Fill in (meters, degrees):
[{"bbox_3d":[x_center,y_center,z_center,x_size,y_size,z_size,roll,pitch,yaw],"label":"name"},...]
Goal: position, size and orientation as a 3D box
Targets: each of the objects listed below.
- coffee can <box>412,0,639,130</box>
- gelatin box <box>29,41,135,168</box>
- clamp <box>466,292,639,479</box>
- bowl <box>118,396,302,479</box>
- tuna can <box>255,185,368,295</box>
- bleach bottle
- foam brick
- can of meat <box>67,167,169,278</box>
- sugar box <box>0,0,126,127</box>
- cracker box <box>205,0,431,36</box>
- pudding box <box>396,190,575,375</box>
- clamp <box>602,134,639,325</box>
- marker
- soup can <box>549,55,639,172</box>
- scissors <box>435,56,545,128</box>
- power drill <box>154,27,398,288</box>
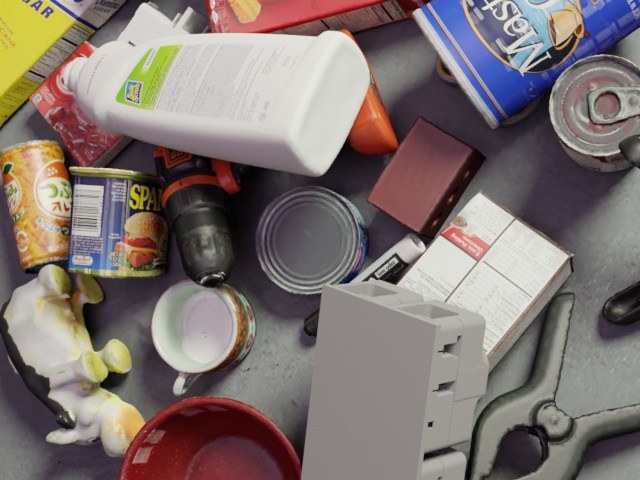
[{"bbox_3d":[0.151,-0.159,0.751,0.140,0.102,0.103,-35,77,12],"label":"coffee can"},{"bbox_3d":[-0.195,-0.113,0.913,0.073,0.030,0.089,-42,76,11],"label":"gelatin box"},{"bbox_3d":[0.174,0.133,0.758,0.120,0.039,0.171,35,78,19],"label":"clamp"},{"bbox_3d":[-0.077,0.202,0.842,0.162,0.055,0.162,-1,86,17],"label":"bowl"},{"bbox_3d":[-0.006,0.001,0.844,0.086,0.033,0.086,-1,86,17],"label":"tuna can"},{"bbox_3d":[-0.093,-0.116,0.802,0.251,0.068,0.102,14,70,33],"label":"bleach bottle"},{"bbox_3d":[0.080,-0.046,0.810,0.051,0.053,0.078,34,97,16],"label":"foam brick"},{"bbox_3d":[-0.160,-0.013,0.859,0.057,0.102,0.084,4,90,18],"label":"can of meat"},{"bbox_3d":[-0.260,-0.187,0.930,0.176,0.048,0.093,-44,75,12],"label":"sugar box"},{"bbox_3d":[0.008,-0.247,0.836,0.214,0.072,0.164,-12,83,16],"label":"cracker box"},{"bbox_3d":[0.117,0.032,0.782,0.090,0.039,0.113,38,83,22],"label":"pudding box"},{"bbox_3d":[0.292,-0.015,0.713,0.210,0.164,0.036,-9,42,10],"label":"clamp"},{"bbox_3d":[0.031,0.037,0.825,0.121,0.020,0.020,-40,76,25],"label":"marker"},{"bbox_3d":[0.200,-0.085,0.749,0.069,0.102,0.068,-1,86,17],"label":"soup can"},{"bbox_3d":[0.186,-0.156,0.804,0.202,0.016,0.096,-24,81,15],"label":"scissors"},{"bbox_3d":[-0.039,-0.069,0.823,0.188,0.057,0.184,-22,59,11],"label":"power drill"}]
